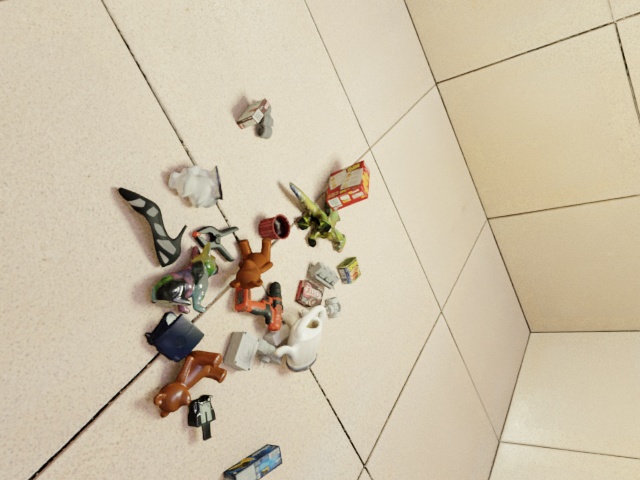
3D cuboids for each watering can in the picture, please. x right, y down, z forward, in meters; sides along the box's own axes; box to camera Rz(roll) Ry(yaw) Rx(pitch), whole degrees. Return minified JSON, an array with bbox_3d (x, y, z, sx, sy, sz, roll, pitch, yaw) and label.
[{"bbox_3d":[-0.074,0.363,1.774,0.353,0.104,0.220,-38,143,-54],"label":"watering can"}]

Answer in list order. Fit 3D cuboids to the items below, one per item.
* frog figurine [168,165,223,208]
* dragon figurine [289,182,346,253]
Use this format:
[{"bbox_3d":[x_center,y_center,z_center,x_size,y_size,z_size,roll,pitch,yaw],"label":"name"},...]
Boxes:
[{"bbox_3d":[-0.392,-0.166,1.616,0.160,0.123,0.137,-6,95,-16],"label":"frog figurine"},{"bbox_3d":[0.006,-0.105,2.091,0.404,0.121,0.248,63,24,-21],"label":"dragon figurine"}]
